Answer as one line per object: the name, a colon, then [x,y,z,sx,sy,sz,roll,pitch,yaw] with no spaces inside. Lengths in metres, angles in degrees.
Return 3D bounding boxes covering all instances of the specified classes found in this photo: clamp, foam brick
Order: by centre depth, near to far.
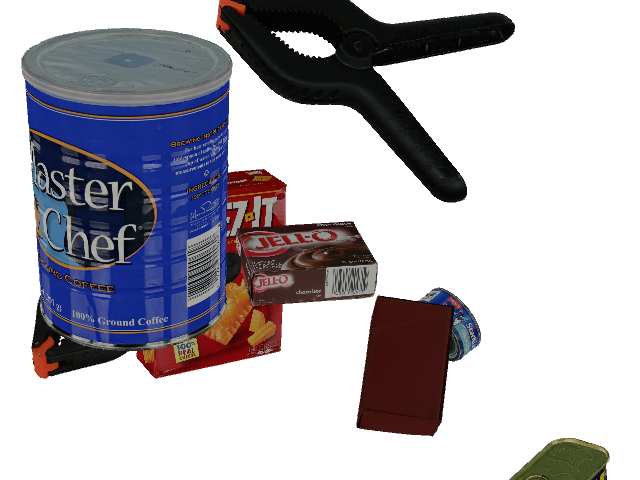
foam brick: [0.055,0.082,0.687,0.051,0.078,0.053,9,-21,2]
clamp: [0.026,-0.115,0.737,0.210,0.164,0.036,14,-31,-3]
clamp: [-0.156,0.030,0.788,0.120,0.039,0.171,33,50,26]

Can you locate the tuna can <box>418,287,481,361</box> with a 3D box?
tuna can: [0.148,0.101,1.267,0.033,0.086,0.086,-35,15,-23]

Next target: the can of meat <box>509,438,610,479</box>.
can of meat: [0.205,0.231,0.908,0.058,0.084,0.101,10,28,43]

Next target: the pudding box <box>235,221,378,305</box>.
pudding box: [-0.014,0.019,0.948,0.113,0.039,0.090,-2,27,-13]

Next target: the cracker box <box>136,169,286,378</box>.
cracker box: [-0.124,0.036,1.213,0.163,0.214,0.072,-8,23,-28]

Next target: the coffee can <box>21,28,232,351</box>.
coffee can: [-0.098,-0.029,0.557,0.103,0.140,0.103,3,27,-2]
